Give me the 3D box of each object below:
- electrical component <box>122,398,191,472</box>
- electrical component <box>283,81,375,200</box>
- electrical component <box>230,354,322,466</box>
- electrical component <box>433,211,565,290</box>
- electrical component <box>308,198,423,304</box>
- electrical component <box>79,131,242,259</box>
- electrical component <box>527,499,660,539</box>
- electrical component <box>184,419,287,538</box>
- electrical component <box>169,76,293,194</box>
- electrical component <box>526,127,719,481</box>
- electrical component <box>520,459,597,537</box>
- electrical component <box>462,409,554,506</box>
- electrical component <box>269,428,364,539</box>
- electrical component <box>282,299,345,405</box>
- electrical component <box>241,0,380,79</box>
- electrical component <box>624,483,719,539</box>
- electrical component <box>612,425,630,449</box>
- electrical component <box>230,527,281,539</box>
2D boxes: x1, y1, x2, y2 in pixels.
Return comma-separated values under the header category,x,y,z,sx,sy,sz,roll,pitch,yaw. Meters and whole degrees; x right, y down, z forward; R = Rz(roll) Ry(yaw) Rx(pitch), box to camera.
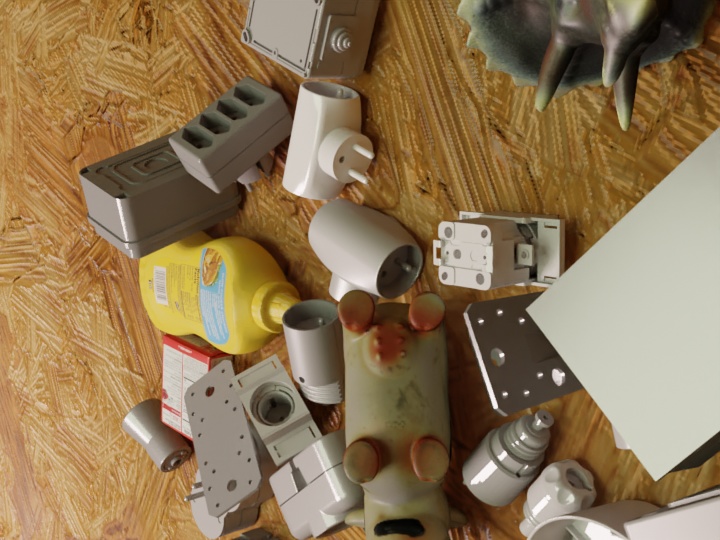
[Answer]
category,x,y,z,sx,sy,sz,roll,pitch,yaw
electrical component,-0.191,0.160,1.023,0.065,0.044,0.044,46,129,28
electrical component,-0.017,-0.087,0.772,0.079,0.044,0.077,34,121,40
electrical component,-0.064,0.114,0.848,0.081,0.042,0.063,58,171,24
electrical component,0.083,-0.012,0.656,0.081,0.064,0.042,8,104,48
electrical component,0.000,0.000,0.769,0.077,0.044,0.079,35,122,40
electrical component,-0.164,-0.064,0.890,0.078,0.113,0.057,31,137,42
electrical component,0.148,0.181,0.616,0.099,0.064,0.099,12,106,48
electrical component,-0.114,0.179,0.912,0.052,0.074,0.138,55,133,27
electrical component,-0.092,-0.093,0.843,0.047,0.083,0.075,35,160,40
electrical component,0.187,-0.001,0.508,0.186,0.060,0.105,-47,61,23
electrical component,0.119,0.146,0.667,0.035,0.035,0.061,55,136,27
electrical component,0.097,0.116,0.681,0.040,0.040,0.078,55,133,27
electrical component,-0.020,0.164,0.815,0.095,0.054,0.059,-45,64,44
electrical component,-0.031,0.068,0.815,0.043,0.043,0.081,25,133,44
electrical component,-0.029,-0.174,0.757,0.096,0.061,0.061,36,123,39
electrical component,0.203,0.122,0.508,0.109,0.109,0.056,-34,69,47
electrical component,0.168,0.054,0.584,0.079,0.044,0.077,-15,86,49
electrical component,-0.096,0.251,0.918,0.066,0.055,0.048,13,107,47
